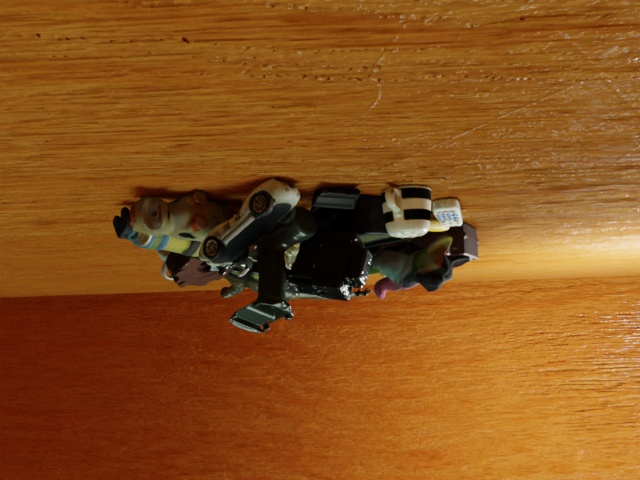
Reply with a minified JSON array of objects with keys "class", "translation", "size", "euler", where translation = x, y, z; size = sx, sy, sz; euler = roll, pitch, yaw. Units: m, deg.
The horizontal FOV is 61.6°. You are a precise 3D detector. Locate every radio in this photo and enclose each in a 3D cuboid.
[{"class":"radio","translation":[0.062,-0.025,1.048],"size":[0.131,0.073,0.230],"euler":[4,168,-35]}]

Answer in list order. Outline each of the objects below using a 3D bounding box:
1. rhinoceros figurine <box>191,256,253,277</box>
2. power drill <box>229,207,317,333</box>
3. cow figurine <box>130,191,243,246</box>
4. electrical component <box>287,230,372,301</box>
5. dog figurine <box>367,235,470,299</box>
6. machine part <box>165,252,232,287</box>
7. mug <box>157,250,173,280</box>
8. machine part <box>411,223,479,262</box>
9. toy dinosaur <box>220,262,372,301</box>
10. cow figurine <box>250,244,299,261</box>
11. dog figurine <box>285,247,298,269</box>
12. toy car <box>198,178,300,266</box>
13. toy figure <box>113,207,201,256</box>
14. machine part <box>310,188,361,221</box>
[{"class":"rhinoceros figurine","translation":[-0.203,0.025,1.144],"size":[0.073,0.112,0.190],"euler":[39,-174,29]},{"class":"power drill","translation":[-0.099,0.052,0.933],"size":[0.086,0.207,0.232],"euler":[34,136,-31]},{"class":"cow figurine","translation":[-0.235,-0.035,0.915],"size":[0.127,0.085,0.195],"euler":[-16,166,33]},{"class":"electrical component","translation":[0.022,0.041,0.936],"size":[0.134,0.115,0.058],"euler":[4,154,27]},{"class":"dog figurine","translation":[0.189,0.032,1.099],"size":[0.219,0.191,0.108],"euler":[-21,129,33]},{"class":"machine part","translation":[-0.265,0.045,1.256],"size":[0.179,0.056,0.179],"euler":[-24,155,-12]},{"class":"mug","translation":[-0.354,0.039,1.303],"size":[0.081,0.109,0.107],"euler":[29,170,20]},{"class":"machine part","translation":[0.276,0.016,1.323],"size":[0.202,0.087,0.201],"euler":[-9,169,29]},{"class":"toy dinosaur","translation":[-0.109,0.110,1.397],"size":[0.472,0.105,0.198],"euler":[9,153,-4]},{"class":"cow figurine","translation":[-0.091,-0.020,1.054],"size":[0.167,0.098,0.068],"euler":[-14,-154,42]},{"class":"dog figurine","translation":[-0.002,-0.004,1.204],"size":[0.190,0.172,0.121],"euler":[-36,-149,0]},{"class":"toy car","translation":[-0.116,-0.023,0.867],"size":[0.202,0.056,0.073],"euler":[-39,153,23]},{"class":"toy figure","translation":[-0.283,-0.015,0.994],"size":[0.180,0.089,0.082],"euler":[3,178,-40]},{"class":"machine part","translation":[0.017,-0.063,0.922],"size":[0.084,0.039,0.139],"euler":[-5,171,-17]}]
